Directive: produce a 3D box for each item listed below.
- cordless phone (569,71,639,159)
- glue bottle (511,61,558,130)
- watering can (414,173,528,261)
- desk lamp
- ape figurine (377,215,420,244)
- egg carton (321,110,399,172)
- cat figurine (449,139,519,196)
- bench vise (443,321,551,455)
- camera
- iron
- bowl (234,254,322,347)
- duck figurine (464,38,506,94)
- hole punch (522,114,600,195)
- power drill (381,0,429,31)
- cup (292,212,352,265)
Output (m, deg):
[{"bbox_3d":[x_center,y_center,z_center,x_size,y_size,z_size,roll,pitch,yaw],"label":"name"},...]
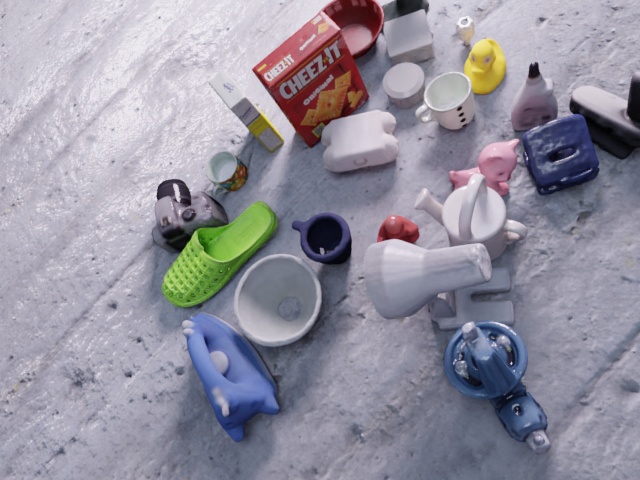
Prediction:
[{"bbox_3d":[0.474,-0.225,0.906,0.147,0.185,0.094,36,85,27],"label":"cordless phone"},{"bbox_3d":[0.359,-0.243,0.960,0.078,0.173,0.037,-3,69,19],"label":"glue bottle"},{"bbox_3d":[0.238,-0.037,0.913,0.172,0.194,0.101,-5,69,18],"label":"watering can"},{"bbox_3d":[0.187,0.065,0.881,0.202,0.214,0.118,-7,68,17],"label":"desk lamp"},{"bbox_3d":[0.132,-0.014,0.999,0.077,0.092,0.076,-12,67,15],"label":"ape figurine"},{"bbox_3d":[0.076,-0.186,1.097,0.150,0.069,0.107,-10,67,16],"label":"egg carton"},{"bbox_3d":[0.280,-0.121,0.973,0.127,0.118,0.067,-16,66,13],"label":"cat figurine"},{"bbox_3d":[0.260,0.189,0.805,0.206,0.220,0.121,40,87,27],"label":"bench vise"},{"bbox_3d":[-0.279,-0.065,1.158,0.143,0.101,0.136,-24,64,9],"label":"camera"},{"bbox_3d":[-0.183,0.214,0.996,0.118,0.142,0.257,-39,63,2],"label":"iron"},{"bbox_3d":[-0.066,0.114,1.030,0.167,0.075,0.167,-7,68,17],"label":"bowl"},{"bbox_3d":[0.305,-0.337,1.064,0.077,0.086,0.104,12,75,23],"label":"duck figurine"},{"bbox_3d":[0.401,-0.142,0.953,0.108,0.091,0.101,-19,65,12],"label":"hole punch"},{"bbox_3d":[0.135,-0.510,1.120,0.229,0.209,0.075,-21,65,11],"label":"power drill"},{"bbox_3d":[0.009,0.004,1.034,0.117,0.095,0.092,22,79,25],"label":"cup"}]
